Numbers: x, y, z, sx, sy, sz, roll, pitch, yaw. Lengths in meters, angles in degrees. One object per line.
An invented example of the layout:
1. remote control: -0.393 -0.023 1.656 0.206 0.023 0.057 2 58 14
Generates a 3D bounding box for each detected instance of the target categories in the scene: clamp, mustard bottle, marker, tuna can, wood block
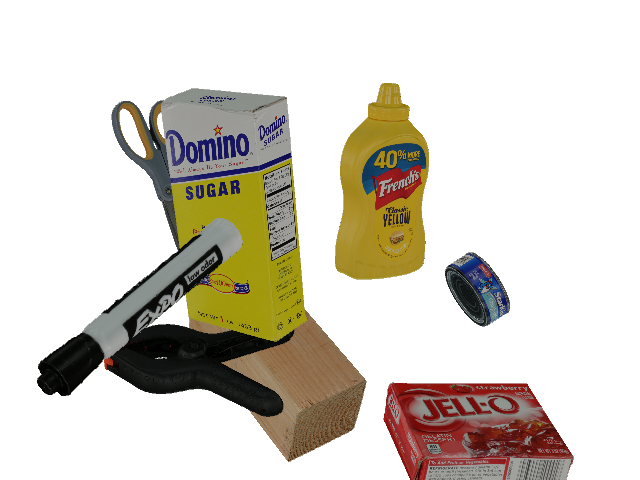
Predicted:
1. clamp: -0.103 0.101 0.947 0.171 0.039 0.120 10 27 9
2. mustard bottle: 0.064 -0.061 1.067 0.096 0.192 0.058 -7 18 -31
3. marker: -0.080 0.029 0.482 0.020 0.020 0.120 0 32 45
4. tuna can: 0.185 0.059 1.267 0.033 0.086 0.086 -31 8 -13
5. wood block: -0.051 0.125 1.163 0.090 0.090 0.206 -21 51 -29

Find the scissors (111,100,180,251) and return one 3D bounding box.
1. scissors: -0.161 -0.068 1.177 0.016 0.201 0.096 -14 19 47

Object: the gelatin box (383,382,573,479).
1. gelatin box: 0.087 0.111 0.604 0.089 0.030 0.073 3 25 -12

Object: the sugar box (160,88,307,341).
1. sugar box: -0.064 -0.020 0.788 0.093 0.176 0.048 10 28 36
